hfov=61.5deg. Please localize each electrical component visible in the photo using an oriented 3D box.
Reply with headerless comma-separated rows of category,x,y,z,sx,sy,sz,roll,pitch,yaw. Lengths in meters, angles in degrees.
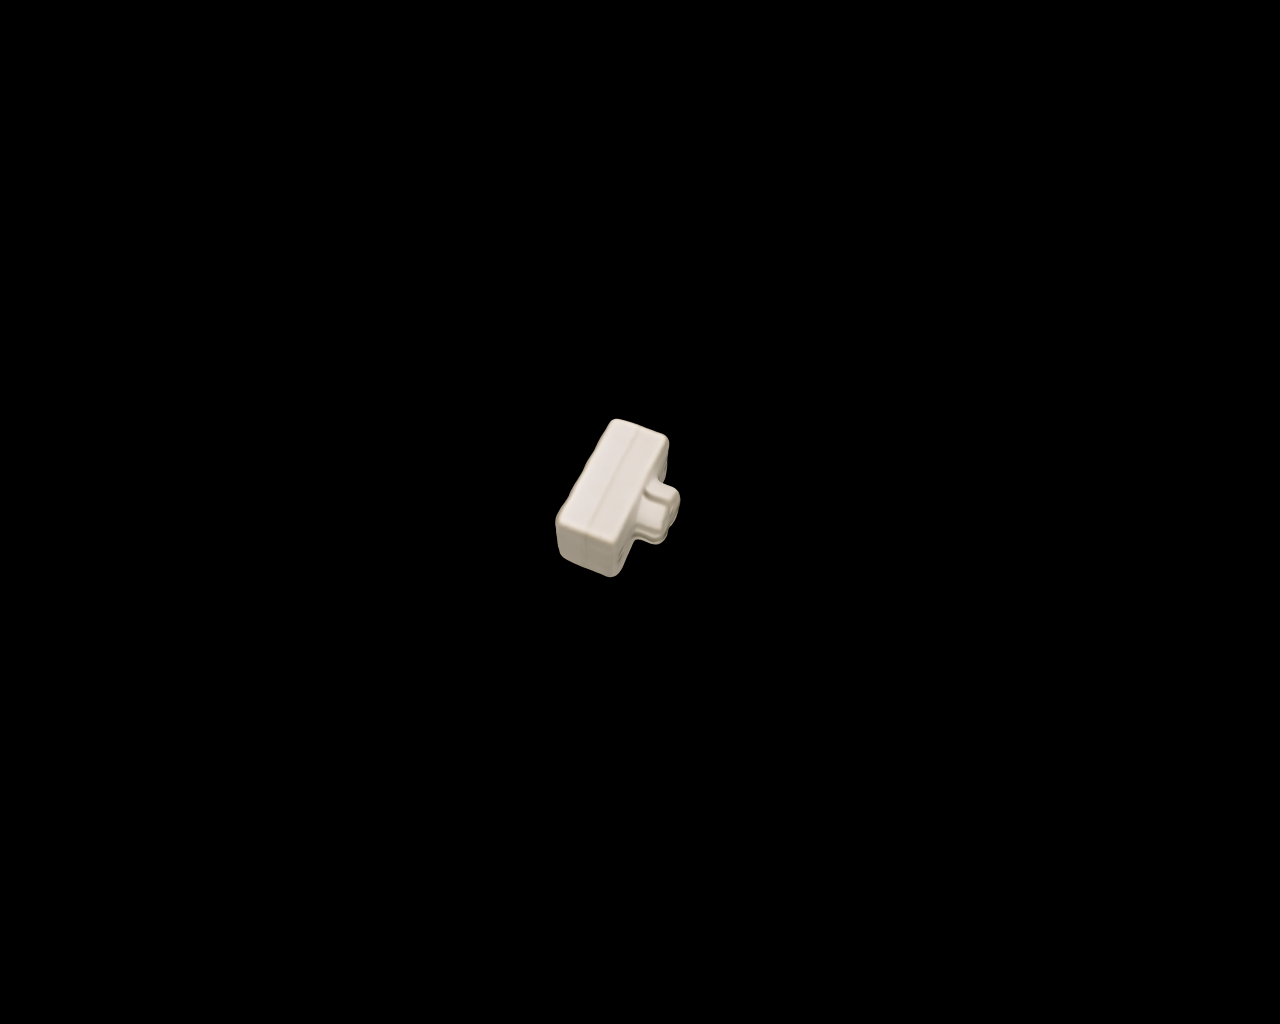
electrical component,0.001,-0.003,0.650,0.076,0.083,0.047,21,-28,12
